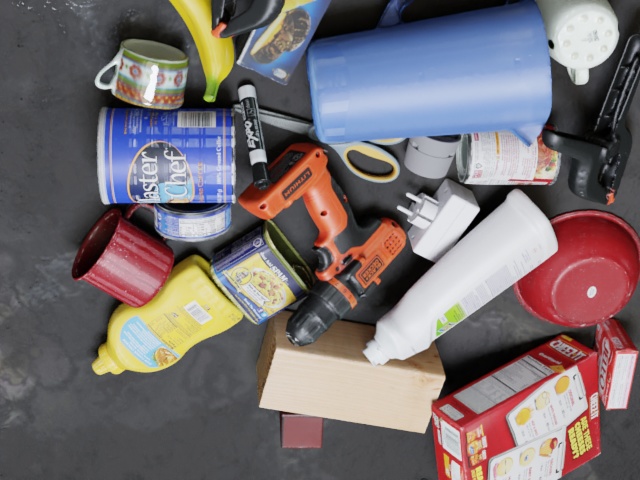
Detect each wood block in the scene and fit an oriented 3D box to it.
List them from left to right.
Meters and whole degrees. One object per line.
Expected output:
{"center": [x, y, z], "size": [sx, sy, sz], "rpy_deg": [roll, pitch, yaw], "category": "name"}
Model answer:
{"center": [0.034, 0.157, 1.288], "size": [0.206, 0.090, 0.091], "rpy_deg": [10, 117, -11], "category": "wood block"}

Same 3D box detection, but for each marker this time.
{"center": [-0.069, -0.108, 1.126], "size": [0.020, 0.121, 0.020], "rpy_deg": [-9, 158, -4], "category": "marker"}

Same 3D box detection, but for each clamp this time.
{"center": [-0.046, -0.258, 1.019], "size": [0.120, 0.039, 0.172], "rpy_deg": [39, 122, 21], "category": "clamp"}
{"center": [0.295, -0.100, 1.149], "size": [0.164, 0.036, 0.210], "rpy_deg": [-41, 145, -21], "category": "clamp"}

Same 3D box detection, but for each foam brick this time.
{"center": [-0.024, 0.213, 1.321], "size": [0.053, 0.078, 0.051], "rpy_deg": [0, 119, -3], "category": "foam brick"}

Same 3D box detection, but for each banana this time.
{"center": [-0.138, -0.239, 1.073], "size": [0.037, 0.069, 0.197], "rpy_deg": [-20, 110, 35], "category": "banana"}

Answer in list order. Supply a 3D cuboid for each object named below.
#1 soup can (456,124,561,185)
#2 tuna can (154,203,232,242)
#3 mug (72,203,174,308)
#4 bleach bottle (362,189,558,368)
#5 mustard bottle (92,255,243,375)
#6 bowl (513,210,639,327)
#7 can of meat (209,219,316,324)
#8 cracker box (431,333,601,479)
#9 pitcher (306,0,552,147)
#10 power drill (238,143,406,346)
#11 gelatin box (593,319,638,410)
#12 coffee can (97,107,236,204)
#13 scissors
{"center": [0.206, -0.095, 1.176], "size": [0.102, 0.068, 0.068], "rpy_deg": [0, 118, -4], "category": "soup can"}
{"center": [-0.140, -0.032, 1.173], "size": [0.086, 0.086, 0.034], "rpy_deg": [-1, 117, -4], "category": "tuna can"}
{"center": [-0.213, 0.013, 1.199], "size": [0.081, 0.093, 0.117], "rpy_deg": [34, 75, -26], "category": "mug"}
{"center": [0.151, 0.055, 1.211], "size": [0.251, 0.068, 0.102], "rpy_deg": [-38, 149, 1], "category": "bleach bottle"}
{"center": [-0.191, 0.103, 1.257], "size": [0.192, 0.058, 0.096], "rpy_deg": [-34, 121, 13], "category": "mustard bottle"}
{"center": [0.314, 0.047, 1.270], "size": [0.162, 0.055, 0.162], "rpy_deg": [-2, 119, -4], "category": "bowl"}
{"center": [-0.066, 0.039, 1.234], "size": [0.084, 0.057, 0.102], "rpy_deg": [-31, 117, 14], "category": "can of meat"}
{"center": [0.242, 0.232, 1.311], "size": [0.213, 0.072, 0.164], "rpy_deg": [-24, 123, -23], "category": "cracker box"}
{"center": [0.110, -0.177, 1.100], "size": [0.243, 0.149, 0.145], "rpy_deg": [-7, 134, 2], "category": "pitcher"}
{"center": [-0.008, 0.001, 1.175], "size": [0.184, 0.057, 0.187], "rpy_deg": [-48, 122, -18], "category": "power drill"}
{"center": [0.361, 0.153, 1.320], "size": [0.030, 0.073, 0.089], "rpy_deg": [-2, 119, -4], "category": "gelatin box"}
{"center": [-0.159, -0.089, 1.130], "size": [0.140, 0.103, 0.103], "rpy_deg": [0, 118, -5], "category": "coffee can"}
{"center": [0.013, -0.131, 1.170], "size": [0.201, 0.016, 0.096], "rpy_deg": [30, 114, -19], "category": "scissors"}
